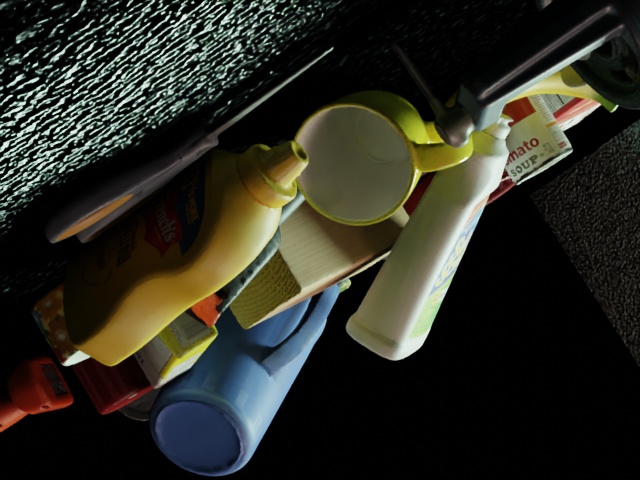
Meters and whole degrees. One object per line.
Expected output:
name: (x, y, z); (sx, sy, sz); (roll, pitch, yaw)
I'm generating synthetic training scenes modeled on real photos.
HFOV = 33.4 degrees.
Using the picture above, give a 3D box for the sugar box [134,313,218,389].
sugar box: (-0.141, 0.070, 0.936); (0.048, 0.093, 0.176); (-29, 174, -18)

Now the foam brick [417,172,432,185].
foam brick: (0.070, -0.072, 1.023); (0.051, 0.053, 0.078); (-28, 174, -24)

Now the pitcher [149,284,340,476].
pitcher: (-0.077, 0.124, 1.109); (0.242, 0.145, 0.149); (-63, 166, -56)

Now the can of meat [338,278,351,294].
can of meat: (-0.005, 0.035, 1.342); (0.057, 0.084, 0.102); (-31, 174, -5)

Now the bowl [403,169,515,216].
bowl: (0.143, -0.053, 1.205); (0.162, 0.055, 0.162); (-29, 171, -5)

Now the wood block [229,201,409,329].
wood block: (-0.007, 0.001, 1.044); (0.090, 0.091, 0.205); (-36, 173, 38)

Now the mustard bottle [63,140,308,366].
mustard bottle: (-0.082, -0.003, 0.678); (0.192, 0.058, 0.096); (-35, -144, 26)

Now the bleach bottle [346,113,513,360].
bleach bottle: (0.115, -0.009, 1.035); (0.102, 0.068, 0.251); (-15, 133, -64)

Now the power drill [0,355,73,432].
power drill: (-0.339, 0.178, 1.012); (0.187, 0.057, 0.184); (-29, 177, -1)

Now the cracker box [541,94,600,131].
cracker box: (0.285, -0.177, 1.135); (0.163, 0.072, 0.214); (-26, 172, -36)

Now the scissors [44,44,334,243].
scissors: (-0.084, -0.050, 0.612); (0.202, 0.016, 0.096); (-35, 178, 30)

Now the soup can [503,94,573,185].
soup can: (0.197, -0.115, 1.063); (0.068, 0.102, 0.068); (-30, 175, -3)

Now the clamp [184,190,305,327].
clamp: (-0.055, -0.003, 0.798); (0.165, 0.036, 0.210); (-37, -166, 16)

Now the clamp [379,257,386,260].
clamp: (-0.008, 0.003, 1.195); (0.120, 0.039, 0.171); (6, -177, 39)

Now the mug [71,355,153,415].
mug: (-0.198, 0.118, 1.078); (0.117, 0.081, 0.093); (-35, 173, 28)

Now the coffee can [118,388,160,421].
coffee can: (-0.189, 0.157, 1.328); (0.103, 0.103, 0.140); (-34, 173, 22)

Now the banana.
banana: (0.185, -0.138, 0.986); (0.197, 0.070, 0.037); (-13, 149, -20)
